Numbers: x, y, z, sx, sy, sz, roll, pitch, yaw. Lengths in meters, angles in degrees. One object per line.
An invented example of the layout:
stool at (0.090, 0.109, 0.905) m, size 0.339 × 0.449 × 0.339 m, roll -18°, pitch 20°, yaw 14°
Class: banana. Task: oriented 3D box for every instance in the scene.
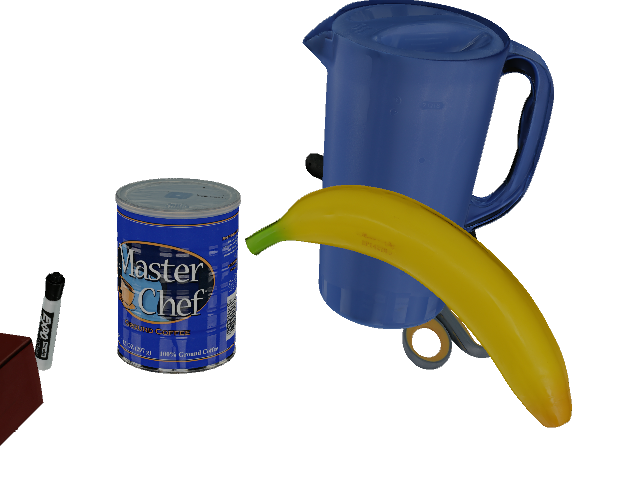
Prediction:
banana at (0.060, 0.022, 0.574) m, size 0.198 × 0.070 × 0.037 m, roll 31°, pitch 14°, yaw 8°

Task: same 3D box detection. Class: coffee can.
coffee can at (-0.120, 0.027, 0.899) m, size 0.103 × 0.140 × 0.103 m, roll 3°, pitch 17°, yaw -1°

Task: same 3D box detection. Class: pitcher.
pitcher at (0.072, -0.055, 0.830) m, size 0.144 × 0.243 × 0.149 m, roll -21°, pitch 39°, yaw -37°

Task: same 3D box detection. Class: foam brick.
foam brick at (-0.225, 0.100, 0.686) m, size 0.053 × 0.051 × 0.078 m, roll 6°, pitch 29°, yaw 22°

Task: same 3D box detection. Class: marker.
marker at (-0.272, 0.081, 1.072) m, size 0.020 × 0.121 × 0.020 m, roll 12°, pitch 34°, yaw -9°

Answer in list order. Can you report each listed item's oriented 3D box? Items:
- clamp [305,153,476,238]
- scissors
clamp at (0.091, -0.046, 1.174) m, size 0.164 × 0.210 × 0.036 m, roll -15°, pitch -37°, yaw -28°
scissors at (0.083, 0.051, 1.006) m, size 0.096 × 0.016 × 0.202 m, roll -31°, pitch 52°, yaw -24°
